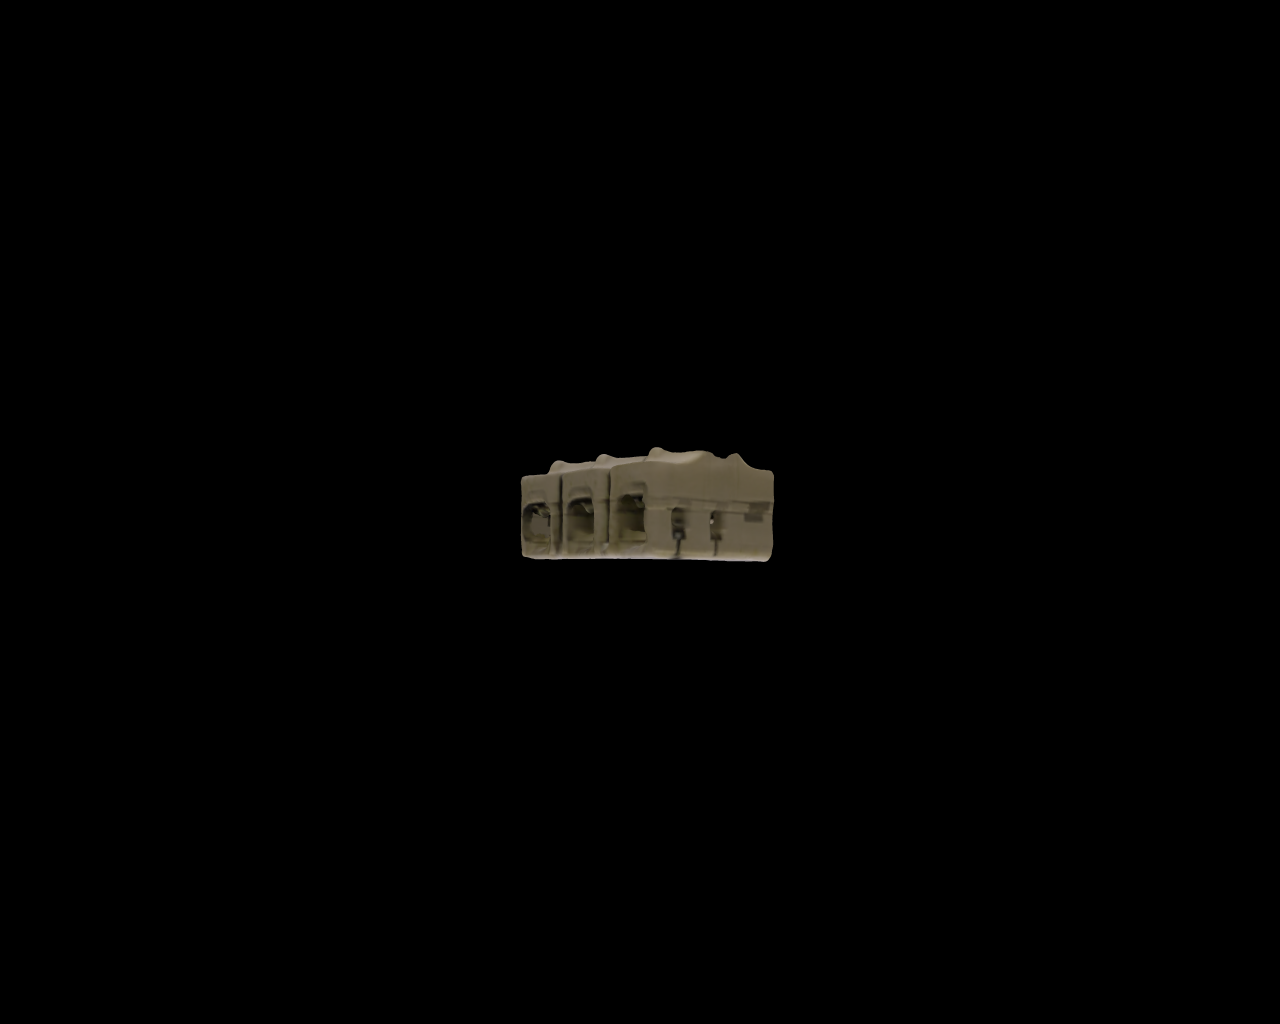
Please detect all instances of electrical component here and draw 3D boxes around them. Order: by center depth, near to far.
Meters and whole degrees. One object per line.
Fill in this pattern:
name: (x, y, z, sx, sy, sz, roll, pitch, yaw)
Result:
electrical component: (0.001, -0.003, 0.650, 0.089, 0.061, 0.150, 2, -3, -36)
